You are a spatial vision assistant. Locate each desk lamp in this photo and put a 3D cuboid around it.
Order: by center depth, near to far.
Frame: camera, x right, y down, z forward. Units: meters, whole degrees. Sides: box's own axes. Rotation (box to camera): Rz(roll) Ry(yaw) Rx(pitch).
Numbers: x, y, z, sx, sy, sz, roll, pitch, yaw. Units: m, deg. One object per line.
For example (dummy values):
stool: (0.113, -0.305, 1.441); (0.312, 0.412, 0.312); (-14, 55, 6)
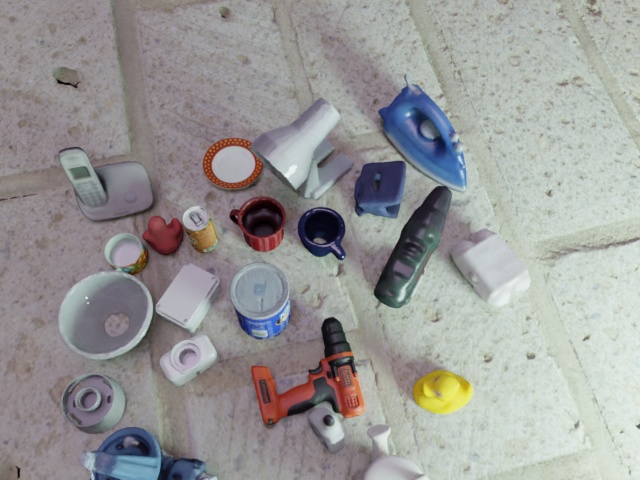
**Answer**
desk lamp: (-0.031, -0.173, 1.132); (0.117, 0.213, 0.203); (42, 71, 16)

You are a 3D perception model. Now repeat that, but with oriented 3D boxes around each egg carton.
egg carton: (0.332, 0.054, 1.121); (0.107, 0.069, 0.150); (-30, 70, -15)

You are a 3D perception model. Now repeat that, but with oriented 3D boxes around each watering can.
watering can: (0.110, 0.383, 0.894); (0.101, 0.194, 0.172); (-33, 70, -15)

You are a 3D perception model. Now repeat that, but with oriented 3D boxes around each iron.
iron: (0.240, -0.228, 1.208); (0.119, 0.141, 0.258); (-33, 71, -15)

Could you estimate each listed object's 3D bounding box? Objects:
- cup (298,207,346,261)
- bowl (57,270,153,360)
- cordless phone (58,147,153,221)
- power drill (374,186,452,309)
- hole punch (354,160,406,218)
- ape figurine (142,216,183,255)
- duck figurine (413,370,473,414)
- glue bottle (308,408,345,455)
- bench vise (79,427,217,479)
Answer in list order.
cup: (0.010, 0.004, 1.118); (0.092, 0.095, 0.117); (-33, 71, -16)
bowl: (-0.385, 0.144, 1.050); (0.167, 0.075, 0.167); (1, 65, -2)
cordless phone: (-0.413, -0.121, 1.110); (0.147, 0.185, 0.094); (-15, 67, -9)
power drill: (0.164, 0.033, 1.049); (0.075, 0.208, 0.230); (26, 67, 10)
hole punch: (0.123, -0.107, 1.176); (0.101, 0.091, 0.109); (9, 65, 2)
ape figurine: (-0.309, -0.017, 1.117); (0.078, 0.092, 0.076); (-8, 66, -6)
duck figurine: (0.222, 0.264, 1.012); (0.104, 0.086, 0.077); (-1, 65, -3)
glue bottle: (0.013, 0.306, 0.937); (0.037, 0.173, 0.078); (-32, 70, -15)
bench vise: (-0.267, 0.345, 0.883); (0.207, 0.220, 0.121); (-6, 66, -5)
